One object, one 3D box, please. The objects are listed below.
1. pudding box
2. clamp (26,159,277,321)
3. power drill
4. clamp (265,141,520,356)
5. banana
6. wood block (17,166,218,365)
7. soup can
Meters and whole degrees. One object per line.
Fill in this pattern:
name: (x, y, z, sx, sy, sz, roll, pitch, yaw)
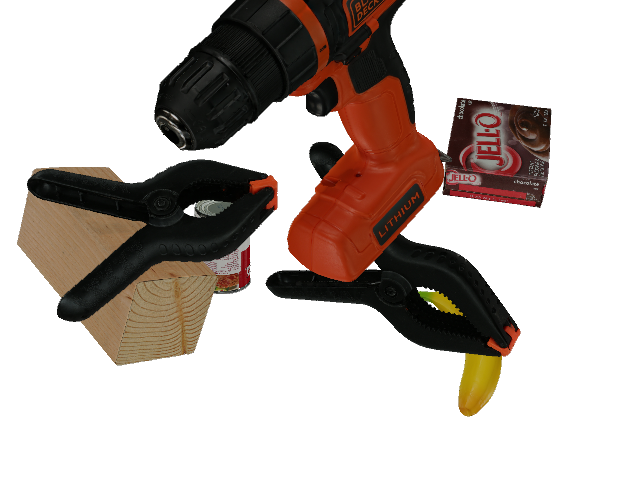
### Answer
pudding box: (0.162, -0.082, 0.976, 0.090, 0.039, 0.113, 9, 40, 7)
clamp: (-0.117, -0.021, 0.735, 0.171, 0.120, 0.039, -21, -24, -19)
power drill: (0.003, -0.064, 0.558, 0.057, 0.184, 0.187, 30, -28, 31)
clamp: (0.059, 0.021, 0.823, 0.210, 0.165, 0.036, 25, 45, 15)
banana: (0.155, 0.108, 1.118, 0.069, 0.037, 0.198, -25, 33, 5)
wood block: (-0.198, 0.017, 1.019, 0.090, 0.091, 0.206, -4, 34, -43)
soup can: (-0.118, 0.004, 1.285, 0.068, 0.102, 0.068, 1, 26, -1)
